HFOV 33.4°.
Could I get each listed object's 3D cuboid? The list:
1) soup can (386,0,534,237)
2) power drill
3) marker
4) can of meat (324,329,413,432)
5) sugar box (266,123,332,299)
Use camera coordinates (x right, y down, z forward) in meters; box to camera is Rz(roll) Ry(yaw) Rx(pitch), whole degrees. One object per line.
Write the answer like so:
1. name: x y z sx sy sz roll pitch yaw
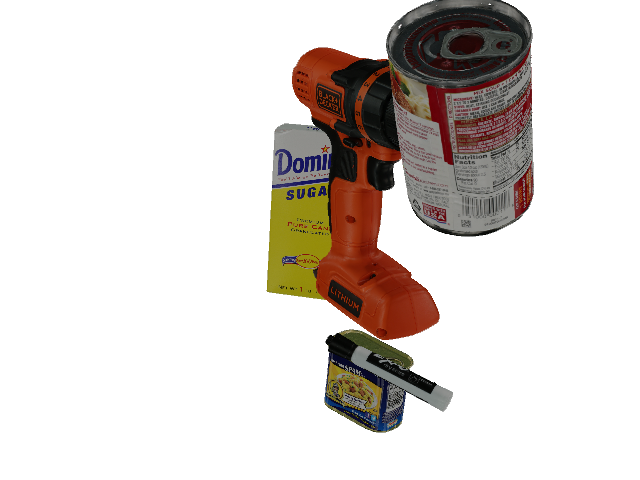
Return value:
1. soup can: 0.072 -0.060 0.531 0.068 0.068 0.102 0 -44 13
2. power drill: 0.044 -0.031 0.733 0.057 0.188 0.185 -14 26 -25
3. marker: 0.058 0.114 0.934 0.121 0.020 0.020 26 8 17
4. can of meat: 0.053 0.164 1.234 0.102 0.084 0.057 24 30 36
5. sugar box: -0.004 -0.029 1.110 0.093 0.176 0.048 6 16 14
